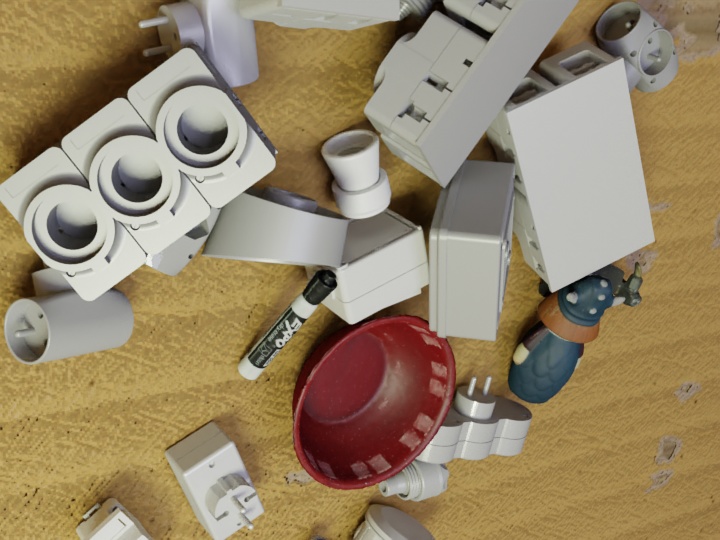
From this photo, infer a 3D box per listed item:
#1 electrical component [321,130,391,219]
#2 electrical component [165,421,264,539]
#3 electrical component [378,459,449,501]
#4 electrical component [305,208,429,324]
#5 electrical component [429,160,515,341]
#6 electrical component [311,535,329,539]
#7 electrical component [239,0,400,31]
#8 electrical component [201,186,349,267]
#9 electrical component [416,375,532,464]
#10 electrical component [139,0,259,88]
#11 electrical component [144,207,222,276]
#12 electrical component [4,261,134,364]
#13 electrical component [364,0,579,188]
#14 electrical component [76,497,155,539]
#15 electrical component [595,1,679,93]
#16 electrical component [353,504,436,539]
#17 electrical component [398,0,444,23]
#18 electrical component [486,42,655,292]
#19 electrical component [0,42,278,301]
[{"bbox_3d":[-0.002,-0.073,0.826,0.045,0.045,0.055,-30,126,-21],"label":"electrical component"},{"bbox_3d":[-0.106,0.177,0.852,0.047,0.076,0.083,-32,126,-20],"label":"electrical component"},{"bbox_3d":[0.047,0.192,0.990,0.062,0.043,0.043,-11,117,-30],"label":"electrical component"},{"bbox_3d":[0.000,0.000,0.851,0.096,0.062,0.061,-27,125,-23],"label":"electrical component"},{"bbox_3d":[0.091,-0.017,0.867,0.108,0.056,0.108,-71,163,-49],"label":"electrical component"},{"bbox_3d":[-0.044,0.268,0.962,0.043,0.043,0.062,8,106,-38],"label":"electrical component"},{"bbox_3d":[-0.028,-0.235,0.688,0.089,0.062,0.150,-2,94,-34],"label":"electrical component"},{"bbox_3d":[-0.059,-0.025,0.777,0.099,0.099,0.064,11,99,-38],"label":"electrical component"},{"bbox_3d":[0.104,0.131,0.995,0.138,0.052,0.073,2,111,-36],"label":"electrical component"},{"bbox_3d":[-0.108,-0.159,0.709,0.079,0.043,0.077,-19,121,-27],"label":"electrical component"},{"bbox_3d":[-0.142,-0.046,0.740,0.079,0.043,0.077,27,94,-39],"label":"electrical component"},{"bbox_3d":[-0.199,0.019,0.724,0.077,0.043,0.079,-9,86,-58],"label":"electrical component"},{"bbox_3d":[0.085,-0.166,0.802,0.186,0.060,0.105,-54,162,-1],"label":"electrical component"},{"bbox_3d":[-0.182,0.212,0.822,0.042,0.064,0.081,-43,130,-13],"label":"electrical component"},{"bbox_3d":[0.233,-0.180,0.943,0.077,0.044,0.079,38,88,-41],"label":"electrical component"},{"bbox_3d":[0.032,0.256,0.987,0.080,0.080,0.051,25,101,-40],"label":"electrical component"},{"bbox_3d":[0.050,-0.219,0.793,0.043,0.043,0.081,36,88,-41],"label":"electrical component"},{"bbox_3d":[0.178,-0.088,0.922,0.105,0.060,0.186,-26,125,-7],"label":"electrical component"},{"bbox_3d":[-0.137,-0.062,0.675,0.150,0.061,0.089,-35,105,5],"label":"electrical component"}]
